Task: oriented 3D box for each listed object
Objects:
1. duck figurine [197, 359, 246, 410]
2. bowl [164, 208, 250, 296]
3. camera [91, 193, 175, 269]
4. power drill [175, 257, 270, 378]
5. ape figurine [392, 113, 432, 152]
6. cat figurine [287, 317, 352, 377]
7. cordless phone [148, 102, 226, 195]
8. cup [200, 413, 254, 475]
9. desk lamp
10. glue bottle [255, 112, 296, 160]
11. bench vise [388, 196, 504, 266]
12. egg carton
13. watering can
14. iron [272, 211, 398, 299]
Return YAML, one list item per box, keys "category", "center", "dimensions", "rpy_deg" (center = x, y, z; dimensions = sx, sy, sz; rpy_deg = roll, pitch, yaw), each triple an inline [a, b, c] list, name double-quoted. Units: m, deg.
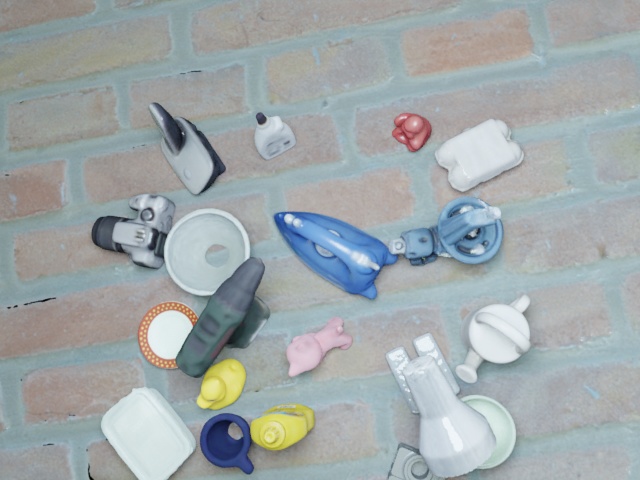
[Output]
- category: "duck figurine"
  center: [-0.187, 0.268, 1.057]
  dimensions: [0.077, 0.086, 0.104]
  rpy_deg: [39, 87, 11]
- category: "bowl"
  center: [-0.208, 0.027, 1.104]
  dimensions: [0.167, 0.075, 0.167]
  rpy_deg: [-1, 81, 6]
- category: "camera"
  center: [-0.369, -0.025, 1.117]
  dimensions: [0.136, 0.101, 0.143]
  rpy_deg: [9, 82, 8]
- category: "power drill"
  center: [-0.156, 0.136, 1.013]
  dimensions: [0.075, 0.208, 0.230]
  rpy_deg: [34, 86, 11]
- category: "ape figurine"
  center: [0.177, -0.212, 1.093]
  dimensions: [0.076, 0.092, 0.078]
  rpy_deg: [-10, 80, 5]
- category: "cat figurine"
  center: [-0.008, 0.191, 1.034]
  dimensions: [0.128, 0.118, 0.067]
  rpy_deg: [-32, 79, 0]
- category: "cordless phone"
  center: [-0.264, -0.176, 1.087]
  dimensions: [0.094, 0.185, 0.147]
  rpy_deg: [-39, 79, -1]
- category: "cup"
  center: [-0.151, 0.365, 1.033]
  dimensions: [0.092, 0.095, 0.117]
  rpy_deg: [-42, 79, -1]
- category: "desk lamp"
  center: [0.189, 0.266, 0.951]
  dimensions: [0.118, 0.213, 0.203]
  rpy_deg: [-27, 79, 2]
- category: "glue bottle"
  center: [-0.095, -0.204, 1.079]
  dimensions: [0.078, 0.173, 0.037]
  rpy_deg: [-27, 79, 2]
- category: "bench vise"
  center: [0.230, -0.002, 0.988]
  dimensions: [0.207, 0.220, 0.121]
  rpy_deg: [-30, 79, 1]
- category: "egg carton"
  center: [0.299, -0.162, 1.083]
  dimensions: [0.150, 0.069, 0.107]
  rpy_deg: [-27, 79, 1]
- category: "watering can"
  center: [0.297, 0.165, 0.966]
  dimensions: [0.100, 0.194, 0.173]
  rpy_deg: [17, 83, 9]
- category: "iron"
  center: [0.010, 0.004, 1.050]
  dimensions: [0.258, 0.141, 0.119]
  rpy_deg: [29, 85, 10]
